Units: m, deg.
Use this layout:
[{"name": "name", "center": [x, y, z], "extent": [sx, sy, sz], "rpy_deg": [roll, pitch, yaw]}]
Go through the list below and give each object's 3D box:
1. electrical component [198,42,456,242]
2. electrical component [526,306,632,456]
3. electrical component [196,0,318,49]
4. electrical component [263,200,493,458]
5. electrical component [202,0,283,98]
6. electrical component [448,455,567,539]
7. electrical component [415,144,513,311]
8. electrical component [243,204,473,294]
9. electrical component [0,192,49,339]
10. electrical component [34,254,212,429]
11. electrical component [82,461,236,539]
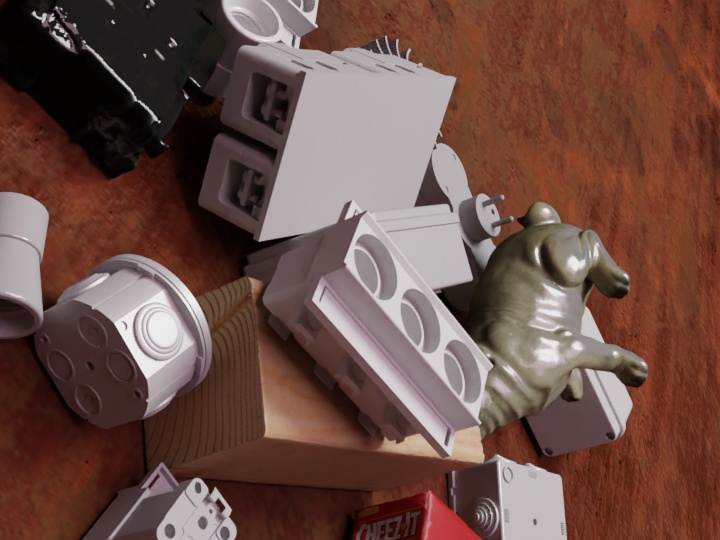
[{"name": "electrical component", "center": [-0.020, -0.089, 0.716], "extent": [0.186, 0.060, 0.105], "rpy_deg": [-14, 126, -57]}, {"name": "electrical component", "center": [0.177, 0.096, 0.929], "extent": [0.113, 0.078, 0.057], "rpy_deg": [63, 32, -9]}, {"name": "electrical component", "center": [-0.090, -0.203, 0.726], "extent": [0.121, 0.063, 0.078], "rpy_deg": [37, 45, -39]}, {"name": "electrical component", "center": [0.010, 0.035, 0.575], "extent": [0.121, 0.063, 0.078], "rpy_deg": [50, 37, -26]}, {"name": "electrical component", "center": [-0.084, -0.143, 0.699], "extent": [0.044, 0.065, 0.044], "rpy_deg": [22, 46, -25]}, {"name": "electrical component", "center": [0.114, 0.193, 0.812], "extent": [0.100, 0.048, 0.099], "rpy_deg": [22, 58, -42]}, {"name": "electrical component", "center": [0.090, -0.039, 0.883], "extent": [0.052, 0.074, 0.138], "rpy_deg": [-32, 100, -56]}, {"name": "electrical component", "center": [0.000, 0.000, 0.704], "extent": [0.109, 0.109, 0.056], "rpy_deg": [-10, 84, -56]}, {"name": "electrical component", "center": [-0.173, -0.005, 0.525], "extent": [0.044, 0.044, 0.065], "rpy_deg": [33, 43, -42]}, {"name": "electrical component", "center": [-0.120, 0.037, 0.544], "extent": [0.051, 0.080, 0.080], "rpy_deg": [-40, 106, -50]}, {"name": "electrical component", "center": [-0.100, 0.134, 0.533], "extent": [0.042, 0.064, 0.081], "rpy_deg": [57, 36, -17]}]
